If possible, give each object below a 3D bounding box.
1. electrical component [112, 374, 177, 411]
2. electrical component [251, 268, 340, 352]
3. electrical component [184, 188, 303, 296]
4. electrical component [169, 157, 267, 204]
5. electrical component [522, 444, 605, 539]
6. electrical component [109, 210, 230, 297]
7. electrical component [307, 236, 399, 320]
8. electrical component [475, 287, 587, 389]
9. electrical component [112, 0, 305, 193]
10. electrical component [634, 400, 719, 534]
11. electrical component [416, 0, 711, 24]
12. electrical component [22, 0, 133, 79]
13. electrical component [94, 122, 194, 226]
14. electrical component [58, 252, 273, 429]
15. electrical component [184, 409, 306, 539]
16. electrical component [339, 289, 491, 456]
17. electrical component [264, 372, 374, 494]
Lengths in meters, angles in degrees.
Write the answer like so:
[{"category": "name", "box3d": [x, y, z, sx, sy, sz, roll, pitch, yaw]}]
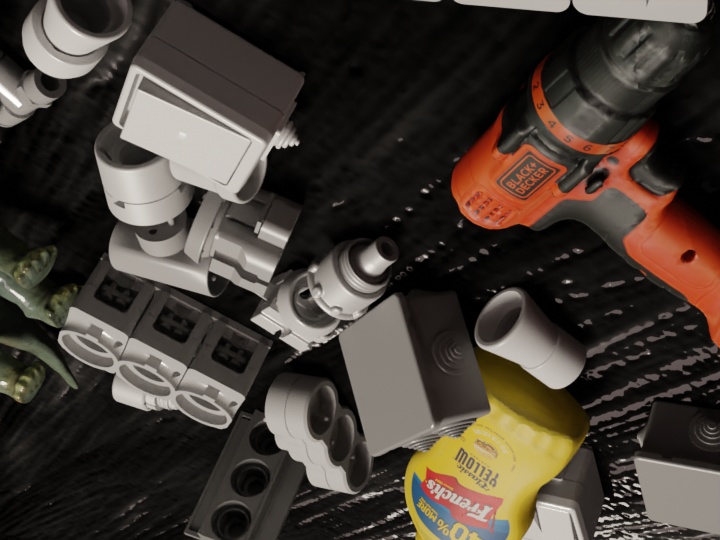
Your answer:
[{"category": "electrical component", "box3d": [-0.186, 0.108, 0.971, 0.078, 0.040, 0.040, 15, 148, 16]}, {"category": "electrical component", "box3d": [-0.040, 0.026, 0.741, 0.066, 0.048, 0.055, 34, 156, -14]}, {"category": "electrical component", "box3d": [-0.075, -0.023, 0.679, 0.057, 0.058, 0.078, 24, 149, -4]}, {"category": "electrical component", "box3d": [-0.085, -0.064, 0.642, 0.046, 0.040, 0.040, 17, 149, 22]}, {"category": "electrical component", "box3d": [0.143, 0.170, 0.813, 0.062, 0.061, 0.096, 8, 145, 26]}, {"category": "electrical component", "box3d": [-0.132, -0.022, 0.734, 0.077, 0.043, 0.079, 15, 148, 16]}, {"category": "electrical component", "box3d": [0.000, 0.000, 0.675, 0.048, 0.048, 0.062, 35, 139, -16]}, {"category": "electrical component", "box3d": [0.109, 0.045, 0.670, 0.065, 0.044, 0.044, 35, 148, -26]}, {"category": "electrical component", "box3d": [-0.078, -0.086, 0.582, 0.096, 0.061, 0.061, 30, 149, -8]}, {"category": "electrical component", "box3d": [0.233, 0.132, 0.704, 0.100, 0.048, 0.099, 7, 144, 28]}, {"category": "electrical component", "box3d": [0.057, -0.146, 0.396, 0.150, 0.061, 0.089, 11, 146, 22]}, {"category": "electrical component", "box3d": [-0.154, -0.133, 0.580, 0.045, 0.045, 0.055, 37, 147, -20]}, {"category": "electrical component", "box3d": [-0.134, -0.063, 0.664, 0.055, 0.055, 0.047, 15, 144, 16]}, {"category": "electrical component", "box3d": [-0.159, 0.063, 0.864, 0.150, 0.061, 0.089, 28, 149, -6]}, {"category": "electrical component", "box3d": [-0.093, 0.196, 0.961, 0.079, 0.121, 0.063, 15, 150, 16]}, {"category": "electrical component", "box3d": [0.035, 0.067, 0.704, 0.048, 0.099, 0.100, -7, 163, -29]}, {"category": "electrical component", "box3d": [-0.046, 0.135, 0.902, 0.074, 0.052, 0.138, 5, 144, 29]}]
